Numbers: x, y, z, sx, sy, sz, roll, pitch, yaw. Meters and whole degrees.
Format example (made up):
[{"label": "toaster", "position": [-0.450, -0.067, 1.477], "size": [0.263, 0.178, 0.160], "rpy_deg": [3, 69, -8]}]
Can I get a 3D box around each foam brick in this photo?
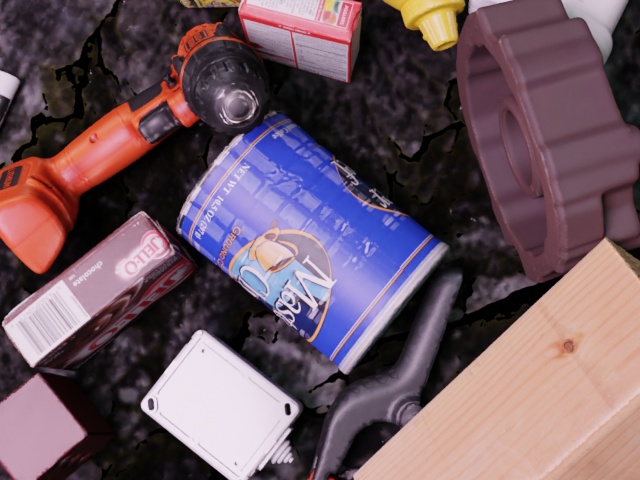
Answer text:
[{"label": "foam brick", "position": [-0.171, 0.120, 0.674], "size": [0.053, 0.078, 0.051], "rpy_deg": [-40, 81, -4]}]

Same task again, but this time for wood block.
[{"label": "wood block", "position": [0.129, 0.112, 0.601], "size": [0.206, 0.090, 0.091], "rpy_deg": [-47, 41, 18]}]

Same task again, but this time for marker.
[{"label": "marker", "position": [-0.238, -0.058, 0.732], "size": [0.020, 0.020, 0.121], "rpy_deg": [21, 83, 5]}]

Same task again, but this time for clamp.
[{"label": "clamp", "position": [0.070, 0.115, 0.685], "size": [0.120, 0.039, 0.171], "rpy_deg": [43, 92, 2]}]

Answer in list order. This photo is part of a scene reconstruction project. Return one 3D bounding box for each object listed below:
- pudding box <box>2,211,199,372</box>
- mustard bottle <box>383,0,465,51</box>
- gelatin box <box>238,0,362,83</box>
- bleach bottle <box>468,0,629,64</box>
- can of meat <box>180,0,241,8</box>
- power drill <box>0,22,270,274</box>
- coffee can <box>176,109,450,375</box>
[{"label": "pudding box", "position": [-0.136, 0.035, 0.679], "size": [0.113, 0.090, 0.039], "rpy_deg": [-37, 80, -2]}, {"label": "mustard bottle", "position": [0.052, -0.215, 0.702], "size": [0.058, 0.096, 0.191], "rpy_deg": [-19, 82, 0]}, {"label": "gelatin box", "position": [-0.011, -0.137, 0.697], "size": [0.073, 0.089, 0.030], "rpy_deg": [16, 83, 4]}, {"label": "bleach bottle", "position": [0.198, -0.241, 0.718], "size": [0.102, 0.068, 0.251], "rpy_deg": [29, 82, 5]}, {"label": "can of meat", "position": [-0.056, -0.191, 0.702], "size": [0.084, 0.102, 0.057], "rpy_deg": [0, 81, 5]}, {"label": "power drill", "position": [-0.114, -0.059, 0.657], "size": [0.187, 0.184, 0.057], "rpy_deg": [-35, 109, 3]}, {"label": "coffee can", "position": [-0.004, 0.001, 0.671], "size": [0.140, 0.103, 0.103], "rpy_deg": [39, 85, 7]}]
